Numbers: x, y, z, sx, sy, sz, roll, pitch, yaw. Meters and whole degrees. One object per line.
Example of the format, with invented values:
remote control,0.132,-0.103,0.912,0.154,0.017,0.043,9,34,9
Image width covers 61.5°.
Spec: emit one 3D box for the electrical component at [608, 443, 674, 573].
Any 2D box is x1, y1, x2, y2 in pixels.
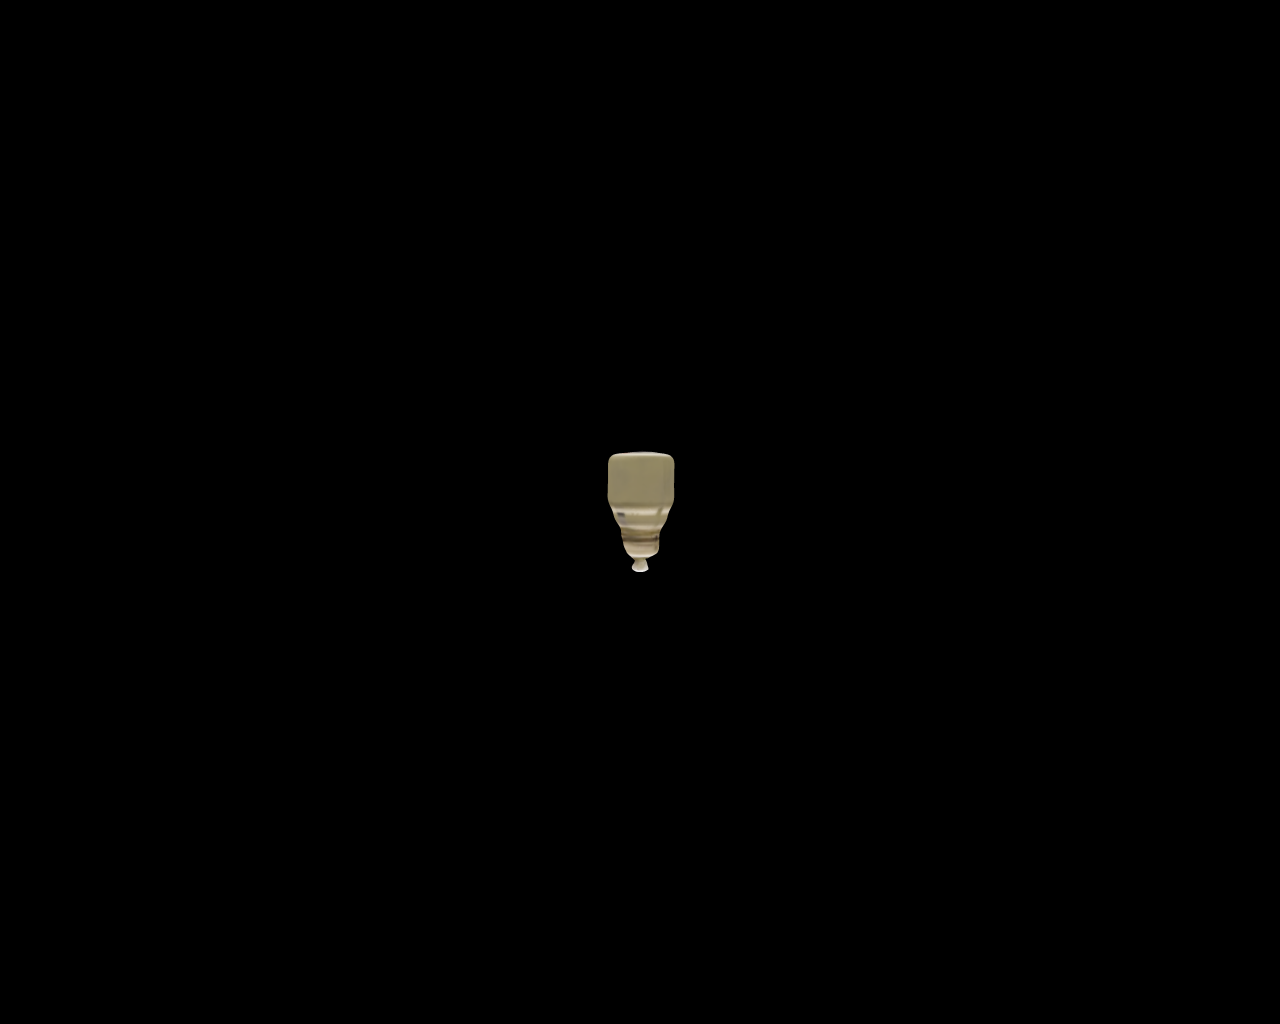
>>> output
electrical component,0.001,-0.003,0.650,0.040,0.078,0.040,0,4,0
